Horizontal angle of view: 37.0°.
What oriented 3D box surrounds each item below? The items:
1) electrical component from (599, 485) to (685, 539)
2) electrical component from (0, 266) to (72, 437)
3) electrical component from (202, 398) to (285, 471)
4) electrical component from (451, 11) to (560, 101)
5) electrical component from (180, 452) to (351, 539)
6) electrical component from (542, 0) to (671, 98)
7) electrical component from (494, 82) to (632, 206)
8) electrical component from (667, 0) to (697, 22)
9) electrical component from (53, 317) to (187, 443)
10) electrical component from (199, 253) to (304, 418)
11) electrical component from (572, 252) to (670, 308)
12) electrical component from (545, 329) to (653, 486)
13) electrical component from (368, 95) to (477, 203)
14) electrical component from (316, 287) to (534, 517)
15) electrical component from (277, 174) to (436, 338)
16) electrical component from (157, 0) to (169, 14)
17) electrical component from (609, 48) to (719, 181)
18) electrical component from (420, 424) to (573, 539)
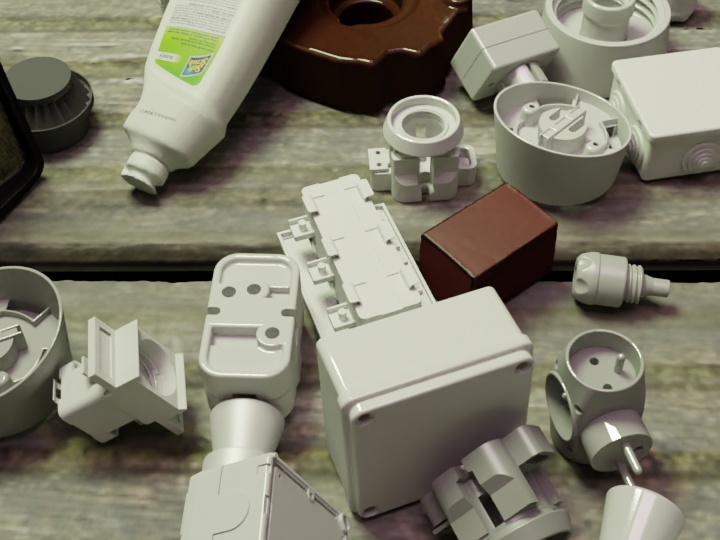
[{"bbox_3d":[0.144,0.155,0.578,0.044,0.044,0.065,20,58,18],"label":"electrical component"},{"bbox_3d":[-0.226,0.052,0.662,0.099,0.064,0.099,-1,49,1],"label":"electrical component"},{"bbox_3d":[-0.068,0.109,0.621,0.045,0.045,0.055,1,49,3],"label":"electrical component"},{"bbox_3d":[0.122,-0.152,0.838,0.066,0.047,0.076,-22,75,-25],"label":"electrical component"},{"bbox_3d":[-0.048,0.149,0.563,0.061,0.096,0.061,-19,45,23],"label":"electrical component"},{"bbox_3d":[0.197,-0.197,0.867,0.108,0.060,0.108,-1,49,1],"label":"electrical component"},{"bbox_3d":[0.145,-0.096,0.779,0.099,0.064,0.099,-1,49,1],"label":"electrical component"},{"bbox_3d":[0.265,-0.243,0.904,0.043,0.062,0.043,-1,49,1],"label":"electrical component"},{"bbox_3d":[-0.143,0.069,0.640,0.064,0.081,0.042,-27,47,16],"label":"electrical component"},{"bbox_3d":[-0.065,0.044,0.667,0.054,0.059,0.095,1,49,3],"label":"electrical component"},{"bbox_3d":[0.172,0.008,0.708,0.061,0.035,0.035,8,50,6],"label":"electrical component"},{"bbox_3d":[0.140,0.087,0.612,0.044,0.077,0.079,-12,50,-9],"label":"electrical component"},{"bbox_3d":[0.045,-0.089,0.780,0.078,0.057,0.058,-4,49,-1],"label":"electrical component"},{"bbox_3d":[0.036,0.075,0.605,0.109,0.108,0.056,-17,48,-12],"label":"electrical component"},{"bbox_3d":[0.000,0.000,0.701,0.079,0.063,0.121,-16,51,-11],"label":"electrical component"},{"bbox_3d":[-0.122,-0.247,0.928,0.100,0.048,0.099,4,50,5],"label":"electrical component"},{"bbox_3d":[0.240,-0.116,0.803,0.100,0.048,0.099,-8,49,-6],"label":"electrical component"},{"bbox_3d":[0.079,0.130,0.584,0.078,0.058,0.057,-41,61,20],"label":"electrical component"}]
